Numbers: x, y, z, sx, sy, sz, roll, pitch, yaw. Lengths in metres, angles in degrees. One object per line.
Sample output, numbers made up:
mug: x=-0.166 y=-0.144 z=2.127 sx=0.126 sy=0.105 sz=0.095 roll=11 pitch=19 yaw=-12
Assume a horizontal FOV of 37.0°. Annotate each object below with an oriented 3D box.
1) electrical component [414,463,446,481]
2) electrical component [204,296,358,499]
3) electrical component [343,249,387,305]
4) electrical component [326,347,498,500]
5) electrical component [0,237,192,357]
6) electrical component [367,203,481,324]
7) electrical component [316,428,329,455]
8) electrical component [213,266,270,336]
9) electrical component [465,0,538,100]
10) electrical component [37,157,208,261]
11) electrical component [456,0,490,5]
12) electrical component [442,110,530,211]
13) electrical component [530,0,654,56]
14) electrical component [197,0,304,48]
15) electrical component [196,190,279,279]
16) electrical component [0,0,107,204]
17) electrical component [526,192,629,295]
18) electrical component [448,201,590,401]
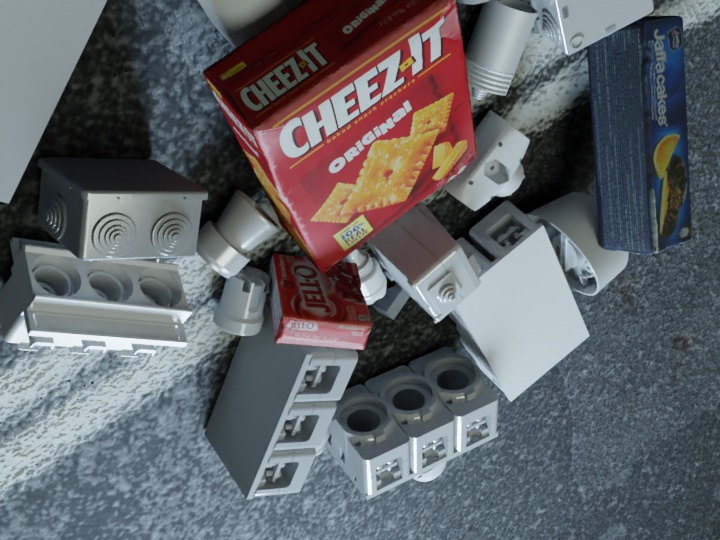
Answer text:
electrical component: x=0.073 y=0.170 z=1.107 sx=0.079 sy=0.044 sz=0.077 roll=-36 pitch=137 yaw=-8
electrical component: x=-0.067 y=0.108 z=0.921 sx=0.062 sy=0.089 sz=0.150 roll=3 pitch=120 yaw=-38
electrical component: x=0.000 y=0.000 z=0.928 sx=0.035 sy=0.035 sz=0.061 roll=-35 pitch=134 yaw=-9
electrical component: x=0.047 y=0.140 z=1.031 sx=0.150 sy=0.089 sz=0.061 roll=-21 pitch=132 yaw=-22
electrical component: x=-0.194 y=0.025 z=0.779 sx=0.121 sy=0.078 sz=0.063 roll=8 pitch=139 yaw=-41
electrical component: x=0.060 y=-0.006 z=0.922 sx=0.061 sy=0.096 sz=0.061 roll=-40 pitch=137 yaw=-5
electrical component: x=-0.049 y=0.152 z=1.004 sx=0.048 sy=0.048 sz=0.062 roll=-34 pitch=144 yaw=-10
electrical component: x=-0.095 y=0.024 z=0.873 sx=0.040 sy=0.040 sz=0.046 roll=0 pitch=115 yaw=-37
electrical component: x=0.108 y=-0.176 z=0.865 sx=0.043 sy=0.043 sz=0.081 roll=-1 pitch=123 yaw=-36
electrical component: x=-0.163 y=-0.042 z=0.727 sx=0.100 sy=0.100 sz=0.048 roll=-3 pitch=110 yaw=-36
electrical component: x=0.077 y=-0.228 z=0.746 sx=0.078 sy=0.113 sz=0.057 roll=-28 pitch=117 yaw=-16
electrical component: x=0.117 y=-0.088 z=0.940 sx=0.079 sy=0.043 sz=0.077 roll=27 pitch=104 yaw=-45
electrical component: x=0.185 y=-0.232 z=0.865 sx=0.100 sy=0.048 sz=0.099 roll=-28 pitch=136 yaw=-3
electrical component: x=-0.062 y=-0.185 z=0.730 sx=0.079 sy=0.043 sz=0.077 roll=-43 pitch=137 yaw=-2
electrical component: x=-0.097 y=-0.027 z=0.827 sx=0.055 sy=0.045 sz=0.045 roll=-46 pitch=137 yaw=3
electrical component: x=-0.227 y=-0.127 z=0.638 sx=0.089 sy=0.061 sz=0.150 roll=16 pitch=112 yaw=-43
electrical component: x=0.202 y=-0.024 z=1.017 sx=0.064 sy=0.099 sz=0.099 roll=-32 pitch=136 yaw=-22
electrical component: x=0.142 y=0.031 z=1.039 sx=0.105 sy=0.060 sz=0.186 roll=-39 pitch=137 yaw=-5
